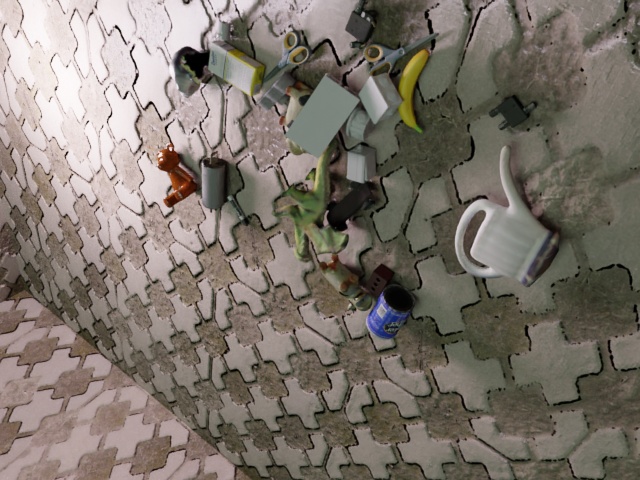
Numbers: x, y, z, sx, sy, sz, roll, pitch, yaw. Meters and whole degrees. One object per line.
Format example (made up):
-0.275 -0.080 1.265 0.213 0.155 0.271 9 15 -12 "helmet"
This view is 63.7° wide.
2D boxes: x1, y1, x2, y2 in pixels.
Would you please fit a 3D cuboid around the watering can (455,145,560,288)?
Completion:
0.441 -0.030 1.183 0.226 0.106 0.339 30 131 20 "watering can"

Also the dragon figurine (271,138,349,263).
0.004 -0.074 1.471 0.245 0.124 0.402 52 135 12 "dragon figurine"

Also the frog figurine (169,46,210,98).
-0.412 -0.509 1.574 0.158 0.122 0.139 -15 74 52 "frog figurine"
